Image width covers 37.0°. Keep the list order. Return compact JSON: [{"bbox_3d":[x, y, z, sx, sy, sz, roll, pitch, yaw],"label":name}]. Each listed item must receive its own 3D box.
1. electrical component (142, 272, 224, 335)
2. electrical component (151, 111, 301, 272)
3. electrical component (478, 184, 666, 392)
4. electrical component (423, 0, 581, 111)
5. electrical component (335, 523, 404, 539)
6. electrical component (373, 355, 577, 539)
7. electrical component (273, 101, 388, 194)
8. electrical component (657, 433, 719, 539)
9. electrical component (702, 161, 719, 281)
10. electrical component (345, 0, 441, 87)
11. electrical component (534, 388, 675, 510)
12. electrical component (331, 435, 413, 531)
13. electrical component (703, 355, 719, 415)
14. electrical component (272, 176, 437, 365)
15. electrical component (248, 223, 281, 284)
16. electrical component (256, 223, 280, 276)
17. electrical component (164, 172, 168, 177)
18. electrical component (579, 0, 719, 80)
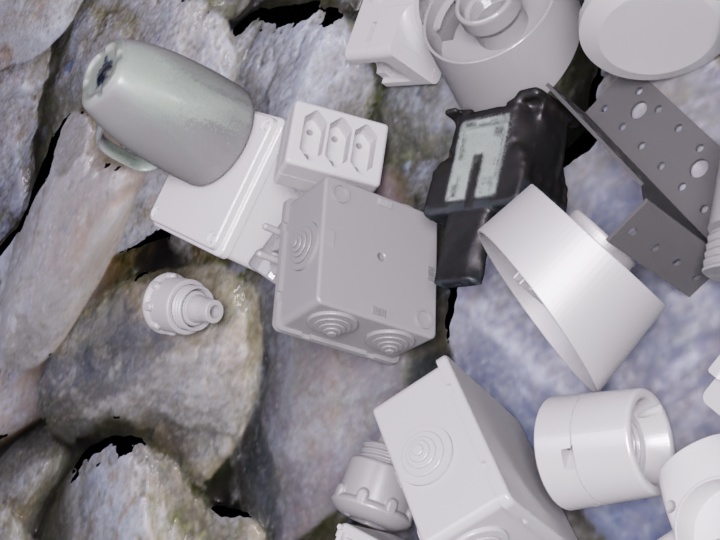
[{"bbox_3d":[-0.130,0.028,0.811,0.062,0.048,0.048,7,75,41],"label":"electrical component"},{"bbox_3d":[-0.093,-0.064,0.812,0.109,0.056,0.108,23,87,50],"label":"electrical component"},{"bbox_3d":[0.102,0.007,0.537,0.064,0.099,0.099,-48,42,9],"label":"electrical component"},{"bbox_3d":[0.090,-0.149,0.676,0.099,0.064,0.099,-17,53,25],"label":"electrical component"},{"bbox_3d":[0.028,0.179,0.551,0.096,0.061,0.061,17,82,42],"label":"electrical component"},{"bbox_3d":[0.056,0.104,0.529,0.048,0.100,0.099,-35,46,13],"label":"electrical component"},{"bbox_3d":[-0.025,-0.072,0.743,0.076,0.066,0.047,134,148,-65],"label":"electrical component"},{"bbox_3d":[0.150,0.123,0.459,0.079,0.044,0.077,-42,44,23],"label":"electrical component"},{"bbox_3d":[0.186,-0.025,0.502,0.043,0.043,0.081,-1,69,47],"label":"electrical component"},{"bbox_3d":[0.038,-0.176,0.737,0.056,0.050,0.089,8,75,49],"label":"electrical component"},{"bbox_3d":[0.117,0.084,0.509,0.047,0.055,0.055,-16,59,37],"label":"electrical component"},{"bbox_3d":[0.014,0.114,0.611,0.048,0.048,0.062,0,63,47],"label":"electrical component"},{"bbox_3d":[0.203,0.025,0.441,0.121,0.063,0.078,-55,40,10],"label":"electrical component"},{"bbox_3d":[0.000,0.000,0.646,0.048,0.100,0.099,-32,47,49],"label":"electrical component"},{"bbox_3d":[-0.049,-0.012,0.750,0.046,0.040,0.040,-55,40,0],"label":"electrical component"},{"bbox_3d":[-0.033,-0.008,0.696,0.047,0.076,0.083,-16,58,53],"label":"electrical component"},{"bbox_3d":[-0.140,-0.089,0.887,0.062,0.048,0.048,-11,62,52],"label":"electrical component"},{"bbox_3d":[0.156,-0.143,0.570,0.080,0.080,0.051,-23,48,38],"label":"electrical component"}]
